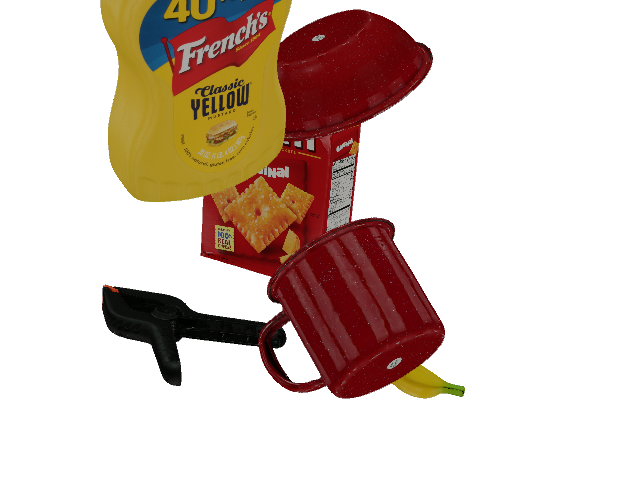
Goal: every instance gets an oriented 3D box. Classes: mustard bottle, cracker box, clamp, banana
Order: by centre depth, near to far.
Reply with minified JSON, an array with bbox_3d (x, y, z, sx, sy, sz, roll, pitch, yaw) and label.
[{"bbox_3d":[-0.059,-0.109,0.525,0.096,0.192,0.058,-19,51,-24],"label":"mustard bottle"},{"bbox_3d":[-0.164,0.093,1.118,0.210,0.036,0.164,17,20,29],"label":"clamp"},{"bbox_3d":[-0.048,-0.068,1.185,0.164,0.214,0.072,16,24,27],"label":"cracker box"},{"bbox_3d":[0.096,0.132,1.235,0.069,0.037,0.198,7,22,-21],"label":"banana"}]

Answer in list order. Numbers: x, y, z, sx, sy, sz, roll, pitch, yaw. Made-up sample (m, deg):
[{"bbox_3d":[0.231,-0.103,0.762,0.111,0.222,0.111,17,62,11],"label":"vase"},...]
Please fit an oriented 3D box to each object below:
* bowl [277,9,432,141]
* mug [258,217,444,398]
[{"bbox_3d":[0.010,-0.150,0.907,0.162,0.055,0.162,-20,28,11],"label":"bowl"},{"bbox_3d":[0.015,0.052,0.671,0.117,0.081,0.093,-32,-23,6],"label":"mug"}]
